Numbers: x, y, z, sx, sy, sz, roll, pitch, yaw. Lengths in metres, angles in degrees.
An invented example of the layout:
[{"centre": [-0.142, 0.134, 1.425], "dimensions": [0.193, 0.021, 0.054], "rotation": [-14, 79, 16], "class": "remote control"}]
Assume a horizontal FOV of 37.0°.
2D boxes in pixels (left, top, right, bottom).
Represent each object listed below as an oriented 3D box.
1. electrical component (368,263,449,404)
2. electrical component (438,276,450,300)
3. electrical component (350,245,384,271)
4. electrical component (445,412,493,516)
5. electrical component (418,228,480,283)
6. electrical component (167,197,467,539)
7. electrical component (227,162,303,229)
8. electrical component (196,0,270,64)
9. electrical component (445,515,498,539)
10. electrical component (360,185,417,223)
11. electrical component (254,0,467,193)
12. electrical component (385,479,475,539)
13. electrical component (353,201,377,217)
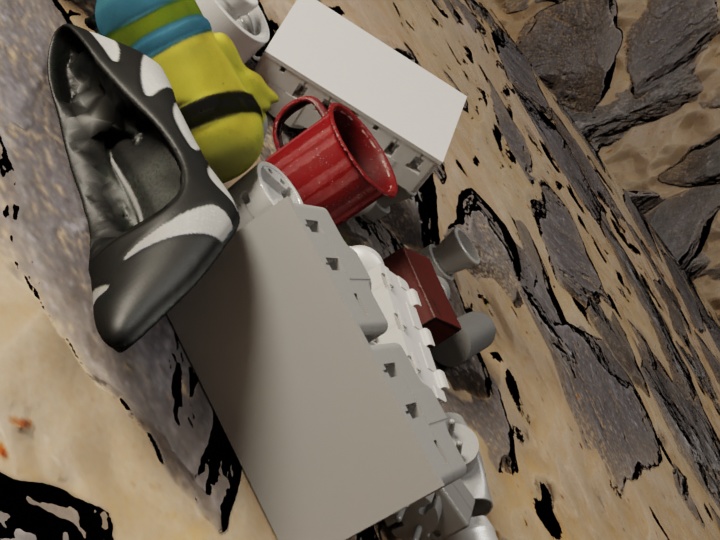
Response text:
[{"centre": [0.019, 0.060, 0.827], "dimensions": [0.079, 0.063, 0.121], "rotation": [35, 29, -45], "class": "electrical component"}, {"centre": [0.065, 0.026, 1.021], "dimensions": [0.044, 0.044, 0.065], "rotation": [56, 15, -1], "class": "electrical component"}, {"centre": [0.000, 0.000, 0.905], "dimensions": [0.048, 0.048, 0.062], "rotation": [55, 13, -5], "class": "electrical component"}, {"centre": [0.071, 0.143, 0.819], "dimensions": [0.079, 0.043, 0.077], "rotation": [89, -13, -51], "class": "electrical component"}, {"centre": [0.089, -0.011, 1.111], "dimensions": [0.045, 0.055, 0.045], "rotation": [47, 22, -26], "class": "electrical component"}, {"centre": [-0.029, 0.065, 0.645], "dimensions": [0.186, 0.105, 0.060], "rotation": [62, 20, 13], "class": "electrical component"}, {"centre": [-0.075, -0.044, 0.790], "dimensions": [0.055, 0.047, 0.055], "rotation": [47, 22, -26], "class": "electrical component"}, {"centre": [-0.124, -0.228, 0.936], "dimensions": [0.108, 0.060, 0.108], "rotation": [47, 22, -26], "class": "electrical component"}, {"centre": [0.084, 0.212, 0.774], "dimensions": [0.043, 0.043, 0.062], "rotation": [30, 34, -52], "class": "electrical component"}, {"centre": [0.021, -0.077, 1.052], "dimensions": [0.045, 0.055, 0.045], "rotation": [47, 22, -26], "class": "electrical component"}, {"centre": [-0.003, -0.163, 1.008], "dimensions": [0.186, 0.060, 0.105], "rotation": [31, 46, -9], "class": "electrical component"}, {"centre": [0.038, 0.161, 0.741], "dimensions": [0.065, 0.047, 0.076], "rotation": [55, 20, -6], "class": "electrical component"}, {"centre": [-0.013, -0.074, 0.972], "dimensions": [0.055, 0.055, 0.047], "rotation": [61, 16, 12], "class": "electrical component"}]
